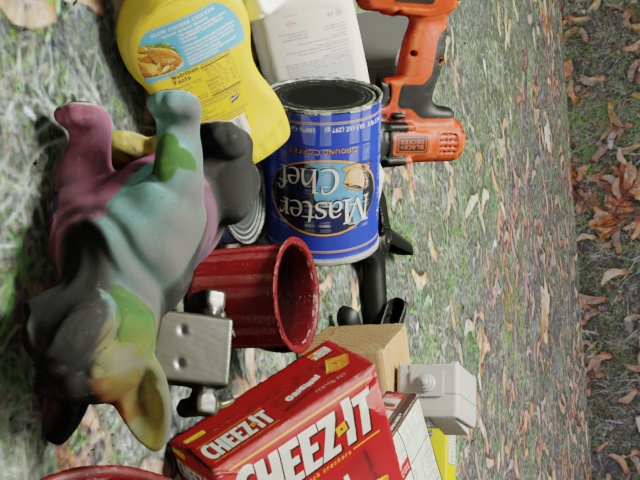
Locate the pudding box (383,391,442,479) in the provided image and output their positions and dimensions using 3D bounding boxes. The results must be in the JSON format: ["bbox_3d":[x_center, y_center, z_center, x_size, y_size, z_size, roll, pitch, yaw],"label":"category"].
[{"bbox_3d":[0.071,0.211,0.986,0.089,0.039,0.113,-48,130,-48],"label":"pudding box"}]

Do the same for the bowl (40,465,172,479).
[{"bbox_3d":[-0.121,0.212,0.621,0.162,0.162,0.055,-60,174,-54],"label":"bowl"}]

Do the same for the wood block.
[{"bbox_3d":[0.047,0.197,1.079,0.090,0.090,0.206,-32,116,-67],"label":"wood block"}]

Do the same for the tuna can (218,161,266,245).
[{"bbox_3d":[-0.077,-0.038,0.881,0.086,0.034,0.086,-4,90,-68],"label":"tuna can"}]

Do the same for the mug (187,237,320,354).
[{"bbox_3d":[-0.050,0.054,0.867,0.117,0.082,0.093,62,32,-46],"label":"mug"}]

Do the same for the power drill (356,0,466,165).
[{"bbox_3d":[0.063,-0.165,1.060,0.057,0.184,0.188,-138,-131,-63],"label":"power drill"}]

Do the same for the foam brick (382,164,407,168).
[{"bbox_3d":[0.061,-0.113,1.182,0.051,0.078,0.053,-62,144,-54],"label":"foam brick"}]

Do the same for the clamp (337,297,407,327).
[{"bbox_3d":[0.061,0.143,1.174,0.120,0.039,0.171,-15,108,-47],"label":"clamp"}]

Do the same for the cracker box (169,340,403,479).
[{"bbox_3d":[-0.011,0.216,0.860,0.164,0.072,0.214,-30,120,-30],"label":"cracker box"}]

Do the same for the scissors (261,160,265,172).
[{"bbox_3d":[-0.044,-0.084,0.998,0.096,0.016,0.202,-63,143,-55],"label":"scissors"}]

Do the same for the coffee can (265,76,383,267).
[{"bbox_3d":[0.002,-0.061,0.930,0.102,0.103,0.140,-51,145,-60],"label":"coffee can"}]

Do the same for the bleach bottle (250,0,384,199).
[{"bbox_3d":[0.000,-0.115,0.997,0.068,0.102,0.251,-115,-167,-69],"label":"bleach bottle"}]

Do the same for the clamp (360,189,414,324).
[{"bbox_3d":[0.061,0.010,1.217,0.210,0.036,0.164,65,31,-46],"label":"clamp"}]

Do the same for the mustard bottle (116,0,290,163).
[{"bbox_3d":[-0.095,-0.138,0.779,0.058,0.096,0.191,56,-11,55],"label":"mustard bottle"}]

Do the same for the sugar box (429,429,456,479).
[{"bbox_3d":[0.105,0.272,1.207,0.048,0.093,0.176,37,52,-61],"label":"sugar box"}]
